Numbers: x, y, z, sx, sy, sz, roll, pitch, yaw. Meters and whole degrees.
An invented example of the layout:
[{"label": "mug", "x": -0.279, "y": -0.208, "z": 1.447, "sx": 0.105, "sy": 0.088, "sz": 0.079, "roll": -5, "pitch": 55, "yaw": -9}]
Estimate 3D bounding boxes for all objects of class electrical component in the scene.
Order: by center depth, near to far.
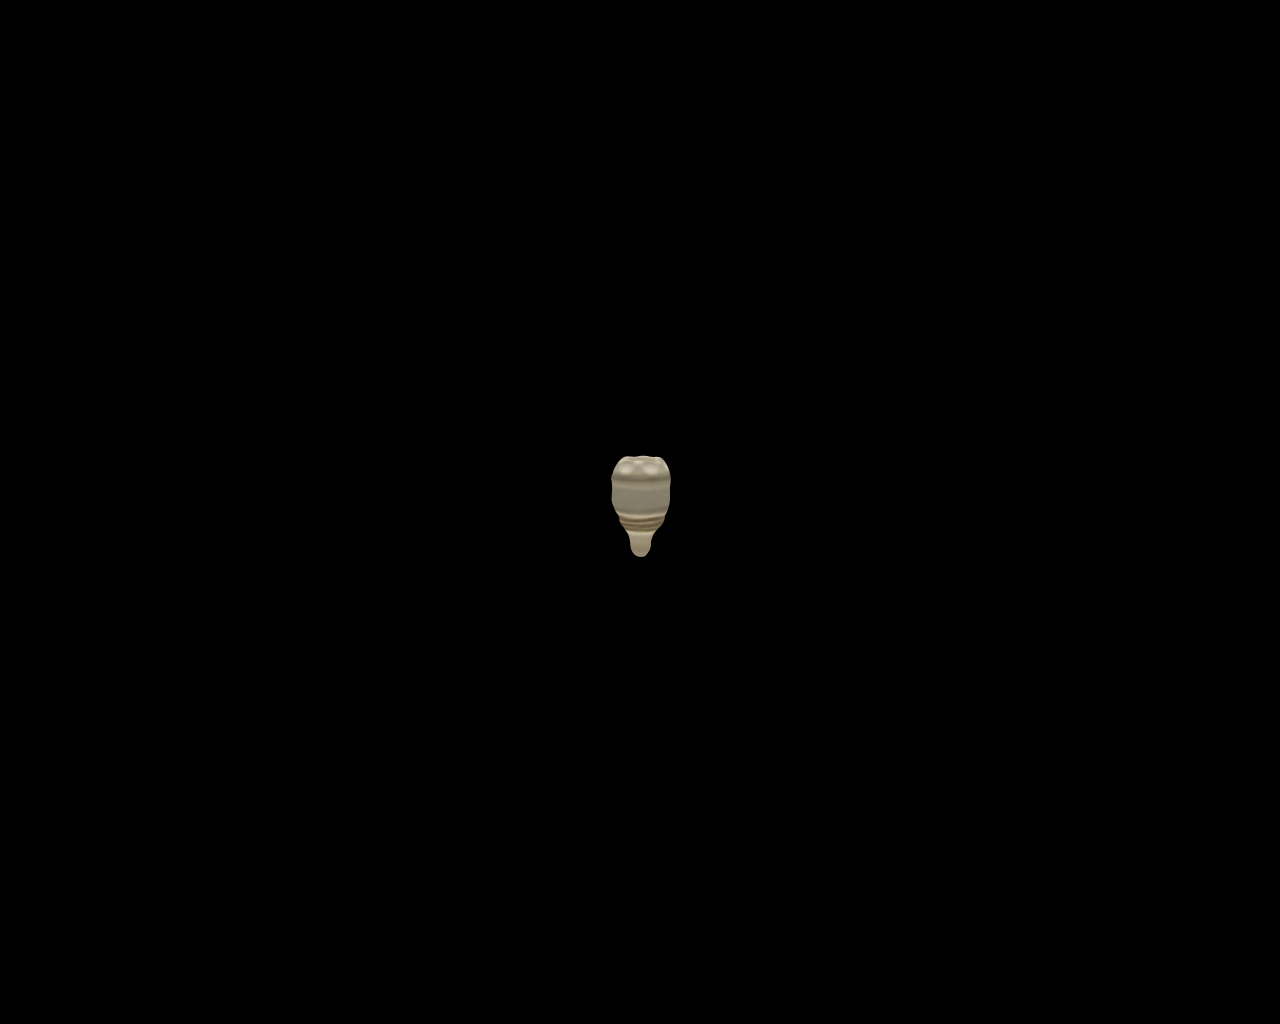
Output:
[{"label": "electrical component", "x": 0.001, "y": -0.003, "z": 0.650, "sx": 0.035, "sy": 0.061, "sz": 0.035, "roll": 0, "pitch": 9, "yaw": 0}]
